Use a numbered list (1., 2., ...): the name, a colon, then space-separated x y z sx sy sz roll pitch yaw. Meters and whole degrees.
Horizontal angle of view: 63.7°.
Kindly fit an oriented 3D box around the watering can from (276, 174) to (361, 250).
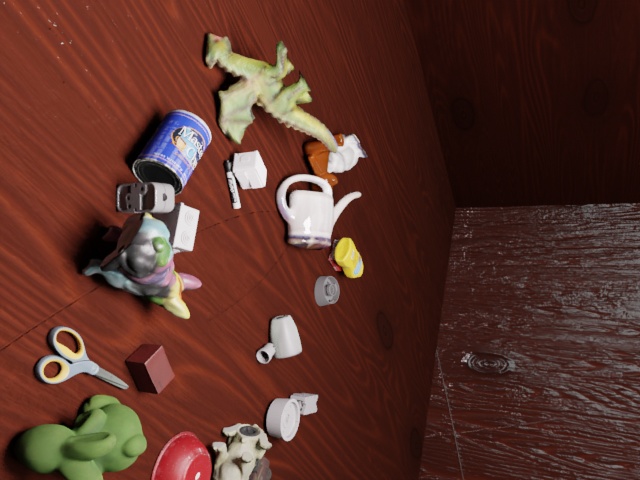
1. watering can: 0.005 -0.079 1.570 0.347 0.104 0.225 7 83 -42

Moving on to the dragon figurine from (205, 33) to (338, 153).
1. dragon figurine: -0.136 -0.329 1.261 0.404 0.243 0.124 59 -4 -24

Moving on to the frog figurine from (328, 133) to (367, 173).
1. frog figurine: 0.068 -0.291 1.806 0.160 0.124 0.134 -42 147 -11
